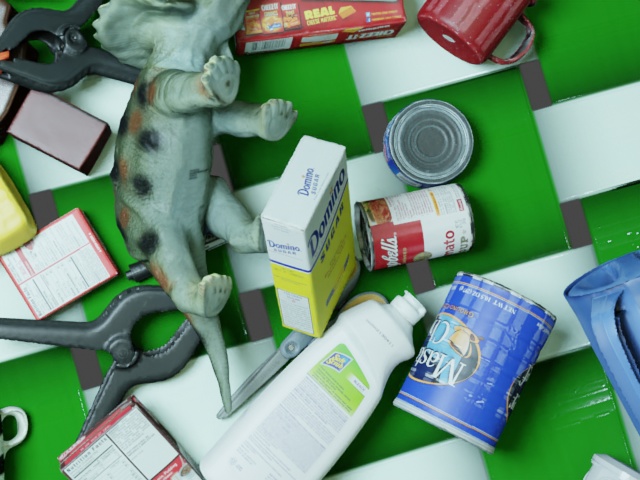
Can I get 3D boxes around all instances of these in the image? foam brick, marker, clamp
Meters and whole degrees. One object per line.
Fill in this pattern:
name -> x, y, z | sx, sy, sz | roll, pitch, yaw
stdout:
foam brick -> -0.242, -0.101, 0.998 | 0.078, 0.053, 0.051 | 28, 84, -2
marker -> -0.129, 0.010, 1.019 | 0.121, 0.020, 0.020 | -24, 89, -7
clamp -> -0.230, -0.190, 0.984 | 0.171, 0.039, 0.120 | -12, 77, -38
clamp -> -0.185, 0.113, 0.993 | 0.209, 0.036, 0.164 | -23, 104, -12

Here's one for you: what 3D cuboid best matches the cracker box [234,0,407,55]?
cracker box -> -0.017, -0.294, 1.024 | 0.164, 0.072, 0.214 | -9, 86, -7

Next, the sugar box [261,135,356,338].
sugar box -> -0.006, 0.001, 0.932 | 0.048, 0.176, 0.093 | 18, 60, 14

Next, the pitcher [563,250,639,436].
pitcher -> 0.333, 0.130, 1.000 | 0.149, 0.145, 0.243 | -26, 92, -8

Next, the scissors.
scissors -> -0.008, 0.107, 1.026 | 0.096, 0.016, 0.201 | 31, 84, -3

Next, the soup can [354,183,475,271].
soup can -> 0.089, -0.013, 1.018 | 0.102, 0.068, 0.068 | -11, 88, -7

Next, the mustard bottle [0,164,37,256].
mustard bottle -> -0.362, 0.004, 0.972 | 0.191, 0.058, 0.096 | -33, 70, -5

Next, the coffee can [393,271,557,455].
coffee can -> 0.145, 0.114, 0.997 | 0.103, 0.103, 0.140 | 28, 84, -4

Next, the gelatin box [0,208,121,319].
gelatin box -> -0.244, 0.023, 1.000 | 0.089, 0.030, 0.073 | -31, 91, -6

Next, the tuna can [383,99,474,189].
tuna can -> 0.106, -0.094, 1.042 | 0.086, 0.034, 0.086 | 0, 87, -5

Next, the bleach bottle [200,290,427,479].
bleach bottle -> 0.008, 0.151, 0.992 | 0.102, 0.068, 0.251 | 45, 86, -4

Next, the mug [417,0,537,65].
mug -> 0.157, -0.217, 1.031 | 0.117, 0.093, 0.081 | 37, 88, -20

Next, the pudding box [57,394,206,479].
pudding box -> -0.170, 0.213, 0.978 | 0.090, 0.039, 0.113 | -40, 107, -6
